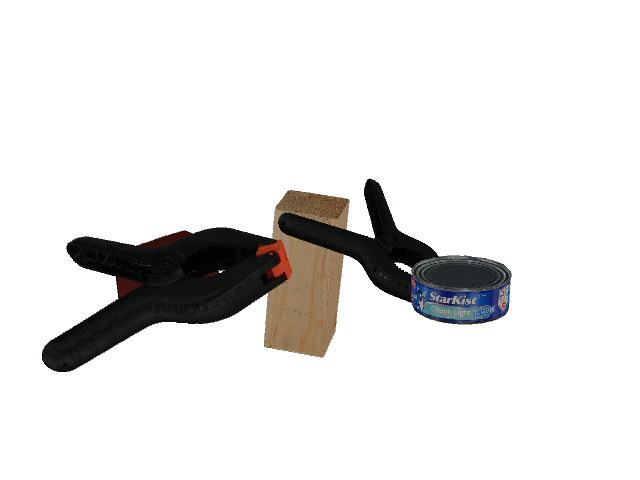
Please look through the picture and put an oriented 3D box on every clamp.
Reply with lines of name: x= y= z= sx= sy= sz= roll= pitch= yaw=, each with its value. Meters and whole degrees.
clamp: x=-0.107 y=0.036 z=0.718 sx=0.172 sy=0.120 sz=0.039 roll=-7 pitch=-43 yaw=16
clamp: x=0.063 y=0.011 z=1.221 sx=0.164 sy=0.036 sz=0.210 roll=-18 pitch=51 yaw=-36

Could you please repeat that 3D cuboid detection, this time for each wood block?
wood block: x=-0.020 y=0.045 z=1.486 sx=0.090 sy=0.206 sz=0.090 roll=9 pitch=22 yaw=8

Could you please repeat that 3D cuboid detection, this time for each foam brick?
foam brick: x=-0.135 y=0.031 z=0.939 sx=0.078 sy=0.051 sz=0.053 roll=-20 pitch=29 yaw=-33

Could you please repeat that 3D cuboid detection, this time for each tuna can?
tuna can: x=0.121 y=0.042 z=0.922 sx=0.086 sy=0.034 sz=0.086 roll=-1 pitch=18 yaw=0
